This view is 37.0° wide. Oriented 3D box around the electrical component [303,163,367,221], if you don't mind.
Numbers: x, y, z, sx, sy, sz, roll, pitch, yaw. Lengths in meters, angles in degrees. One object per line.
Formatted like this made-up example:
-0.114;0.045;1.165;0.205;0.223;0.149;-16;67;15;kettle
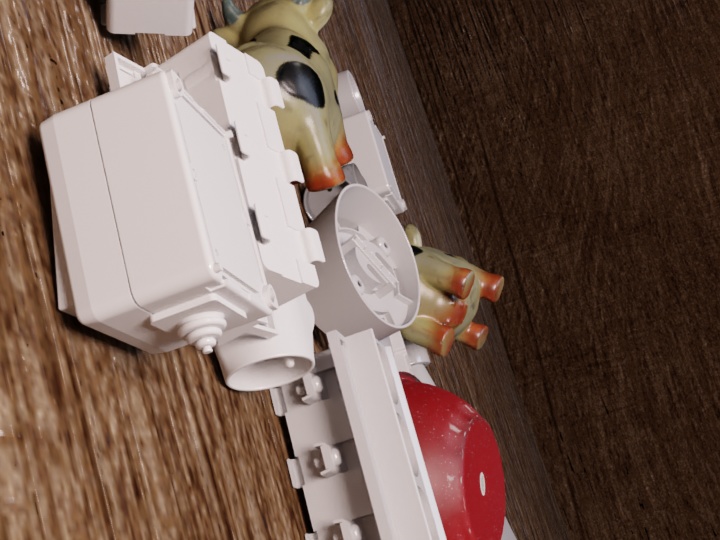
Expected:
-0.012;-0.043;0.872;0.077;0.044;0.079;-55;125;-79;electrical component

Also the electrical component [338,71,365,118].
-0.024;-0.160;1.030;0.055;0.047;0.055;-20;90;-81;electrical component

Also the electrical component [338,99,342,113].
-0.041;-0.144;0.899;0.075;0.047;0.083;59;15;-48;electrical component

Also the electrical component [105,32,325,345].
-0.064;-0.037;0.474;0.079;0.063;0.121;23;46;-55;electrical component

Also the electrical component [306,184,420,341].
0.000;0.000;0.723;0.099;0.064;0.099;33;37;-29;electrical component

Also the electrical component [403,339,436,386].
0.040;0.089;0.898;0.045;0.045;0.055;39;32;-73;electrical component

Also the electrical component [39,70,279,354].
-0.075;-0.012;0.392;0.061;0.061;0.096;45;27;-68;electrical component

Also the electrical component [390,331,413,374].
0.023;0.084;0.805;0.066;0.048;0.055;72;1;-55;electrical component

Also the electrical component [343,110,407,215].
-0.002;-0.081;0.955;0.061;0.061;0.096;48;25;-67;electrical component

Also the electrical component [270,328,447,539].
-0.002;0.102;0.577;0.078;0.063;0.121;48;24;-67;electrical component

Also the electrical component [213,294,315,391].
-0.047;0.021;0.538;0.079;0.044;0.077;51;22;-64;electrical component

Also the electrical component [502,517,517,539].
0.099;0.250;0.861;0.105;0.060;0.186;-99;166;-49;electrical component

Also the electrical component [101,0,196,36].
-0.104;-0.174;0.525;0.063;0.079;0.121;105;-21;-49;electrical component
